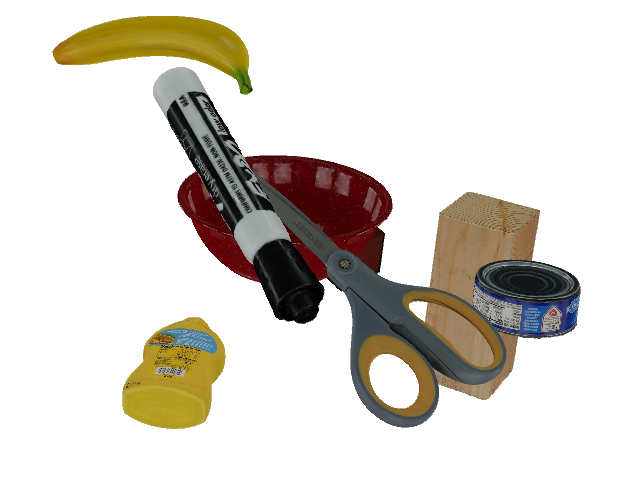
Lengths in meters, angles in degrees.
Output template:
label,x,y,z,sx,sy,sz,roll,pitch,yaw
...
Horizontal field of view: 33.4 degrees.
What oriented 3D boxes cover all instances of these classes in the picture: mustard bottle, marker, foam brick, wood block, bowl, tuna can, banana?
label,x,y,z,sx,sy,sz,roll,pitch,yaw
mustard bottle,-0.162,0.143,1.248,0.096,0.058,0.191,5,26,4
marker,-0.031,-0.018,0.384,0.020,0.121,0.020,-21,-35,-16
foam brick,0.017,0.002,1.042,0.052,0.051,0.078,-25,46,-32
wood block,0.179,0.062,1.213,0.090,0.206,0.090,17,26,25
bowl,-0.027,-0.011,0.811,0.162,0.055,0.162,3,25,-1
tuna can,0.166,0.046,0.864,0.086,0.034,0.086,2,21,-1
banana,-0.145,-0.177,0.970,0.198,0.037,0.069,10,46,17

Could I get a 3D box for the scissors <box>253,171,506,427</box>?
label,x,y,z,sx,sy,sz,roll,pitch,yaw
scissors,0.010,0.034,0.616,0.202,0.096,0.016,30,-29,14
